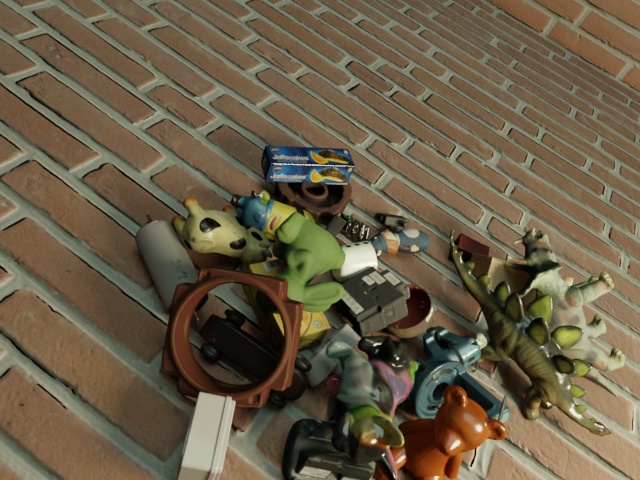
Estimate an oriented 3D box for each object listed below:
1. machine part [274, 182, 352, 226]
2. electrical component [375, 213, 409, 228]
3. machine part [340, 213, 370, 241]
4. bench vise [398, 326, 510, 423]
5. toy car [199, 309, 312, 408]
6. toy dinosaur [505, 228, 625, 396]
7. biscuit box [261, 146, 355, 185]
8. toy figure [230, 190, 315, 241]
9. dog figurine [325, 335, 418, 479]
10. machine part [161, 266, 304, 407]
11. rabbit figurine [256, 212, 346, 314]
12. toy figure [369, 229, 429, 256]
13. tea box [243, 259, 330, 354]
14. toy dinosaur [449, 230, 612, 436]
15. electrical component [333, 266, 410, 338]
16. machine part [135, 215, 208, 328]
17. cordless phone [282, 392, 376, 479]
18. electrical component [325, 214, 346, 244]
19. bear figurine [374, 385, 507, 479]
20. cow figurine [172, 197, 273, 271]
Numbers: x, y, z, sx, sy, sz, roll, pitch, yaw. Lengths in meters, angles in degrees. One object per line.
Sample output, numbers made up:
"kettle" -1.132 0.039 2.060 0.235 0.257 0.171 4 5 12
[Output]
"machine part" -0.017 -0.108 1.228 0.179 0.056 0.179 12 48 -13
"electrical component" 0.168 -0.046 1.249 0.063 0.021 0.094 6 13 -19
"machine part" 0.074 -0.028 1.169 0.084 0.039 0.139 35 5 1
"bench vise" 0.249 0.257 0.954 0.224 0.128 0.241 -15 27 -25
"toy car" -0.109 0.196 0.904 0.202 0.089 0.053 32 1 7
"toy dinosaur" 0.508 0.178 1.119 0.192 0.404 0.131 -15 11 10
"biscuit box" -0.027 -0.166 1.195 0.203 0.059 0.063 -2 52 -22
"toy figure" -0.098 -0.049 1.123 0.180 0.082 0.089 20 46 -3
"dog figurine" 0.094 0.254 0.827 0.191 0.108 0.219 -2 28 -19
"machine part" -0.134 0.148 0.842 0.202 0.087 0.201 10 86 6
"rabbit figurine" -0.040 0.067 0.952 0.159 0.121 0.170 34 63 -3
"toy figure" 0.174 0.003 1.218 0.154 0.064 0.057 -1 95 -26
"tea box" -0.065 0.120 0.996 0.098 0.068 0.170 -10 57 -31
"toy dinosaur" 0.389 0.188 1.053 0.472 0.198 0.105 47 46 16
"electrical component" 0.104 0.114 1.039 0.134 0.058 0.115 -26 41 -15
"machine part" -0.267 0.049 0.960 0.079 0.079 0.243 -13 57 -33
"cordless phone" 0.017 0.308 0.876 0.146 0.088 0.184 16 35 -11
"electrical component" -0.002 -0.003 1.085 0.074 0.119 0.048 32 1 -38
"bear figurine" 0.187 0.327 0.840 0.120 0.195 0.132 42 48 10
"cow figurine" -0.171 -0.003 1.018 0.195 0.085 0.127 12 39 -51
